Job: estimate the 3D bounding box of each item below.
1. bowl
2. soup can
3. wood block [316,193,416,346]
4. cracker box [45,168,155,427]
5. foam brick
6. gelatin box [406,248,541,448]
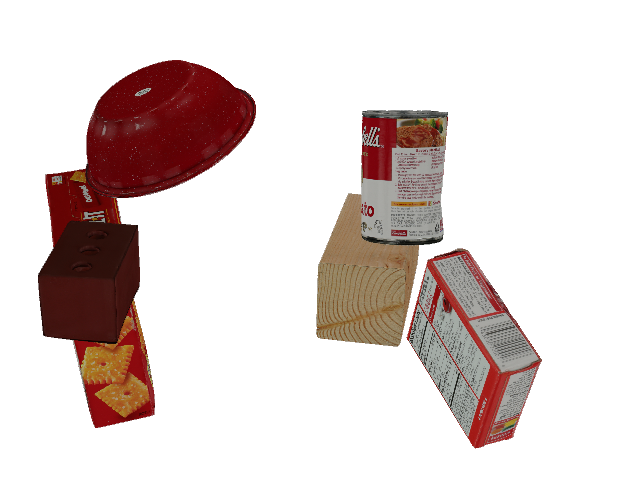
[{"bbox_3d":[-0.139,-0.106,0.909,0.162,0.055,0.162,-17,35,12],"label":"bowl"},{"bbox_3d":[0.066,-0.051,0.848,0.068,0.102,0.068,0,9,0],"label":"soup can"},{"bbox_3d":[0.057,0.027,1.179,0.091,0.090,0.206,5,23,8],"label":"wood block"},{"bbox_3d":[-0.224,0.055,1.091,0.072,0.214,0.164,-11,34,-11],"label":"cracker box"},{"bbox_3d":[-0.159,0.028,0.742,0.053,0.051,0.078,4,30,1],"label":"foam brick"},{"bbox_3d":[0.086,0.061,0.611,0.030,0.073,0.089,-14,49,-19],"label":"gelatin box"}]
